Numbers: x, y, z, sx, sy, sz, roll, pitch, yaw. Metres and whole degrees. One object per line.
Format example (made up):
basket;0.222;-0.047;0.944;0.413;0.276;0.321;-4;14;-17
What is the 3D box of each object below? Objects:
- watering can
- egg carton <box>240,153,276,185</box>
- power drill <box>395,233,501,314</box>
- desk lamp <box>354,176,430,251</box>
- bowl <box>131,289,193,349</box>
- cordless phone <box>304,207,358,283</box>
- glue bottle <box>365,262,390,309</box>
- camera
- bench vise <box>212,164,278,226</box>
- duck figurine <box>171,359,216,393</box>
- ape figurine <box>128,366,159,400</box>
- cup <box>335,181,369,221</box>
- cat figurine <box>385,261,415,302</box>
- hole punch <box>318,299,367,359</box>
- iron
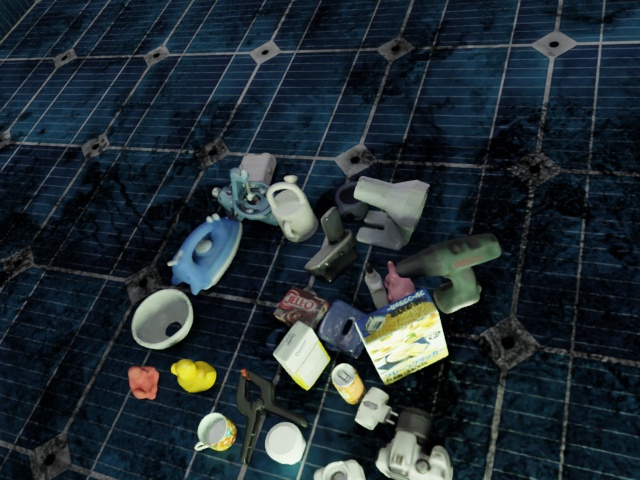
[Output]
watering can;-0.080;-0.093;1.521;0.101;0.194;0.172;-25;51;1
egg carton;-0.189;-0.194;1.710;0.107;0.070;0.150;-1;55;18
power drill;0.288;0.075;1.265;0.229;0.209;0.075;-24;51;1
desk lamp;0.173;-0.069;1.404;0.202;0.214;0.118;12;60;26
bowl;-0.395;0.215;1.481;0.167;0.075;0.167;-9;53;13
cordless phone;0.013;0.005;1.423;0.093;0.185;0.148;33;71;34
glue bottle;0.128;0.103;1.322;0.037;0.173;0.078;-23;51;2
camera;0.192;0.405;1.128;0.142;0.101;0.137;7;58;23
bench vise;-0.222;-0.120;1.571;0.207;0.220;0.121;-3;55;17
duck figurine;-0.307;0.317;1.370;0.104;0.086;0.077;2;56;20
ape figurine;-0.436;0.339;1.395;0.076;0.092;0.078;31;70;34
cup;0.088;-0.084;1.521;0.091;0.095;0.118;21;65;30
cat figurine;0.185;0.106;1.335;0.067;0.118;0.127;-20;52;4
hole punch;0.061;0.204;1.324;0.100;0.091;0.109;15;62;28
iron;-0.312;0.012;1.556;0.118;0.142;0.258;18;63;29
